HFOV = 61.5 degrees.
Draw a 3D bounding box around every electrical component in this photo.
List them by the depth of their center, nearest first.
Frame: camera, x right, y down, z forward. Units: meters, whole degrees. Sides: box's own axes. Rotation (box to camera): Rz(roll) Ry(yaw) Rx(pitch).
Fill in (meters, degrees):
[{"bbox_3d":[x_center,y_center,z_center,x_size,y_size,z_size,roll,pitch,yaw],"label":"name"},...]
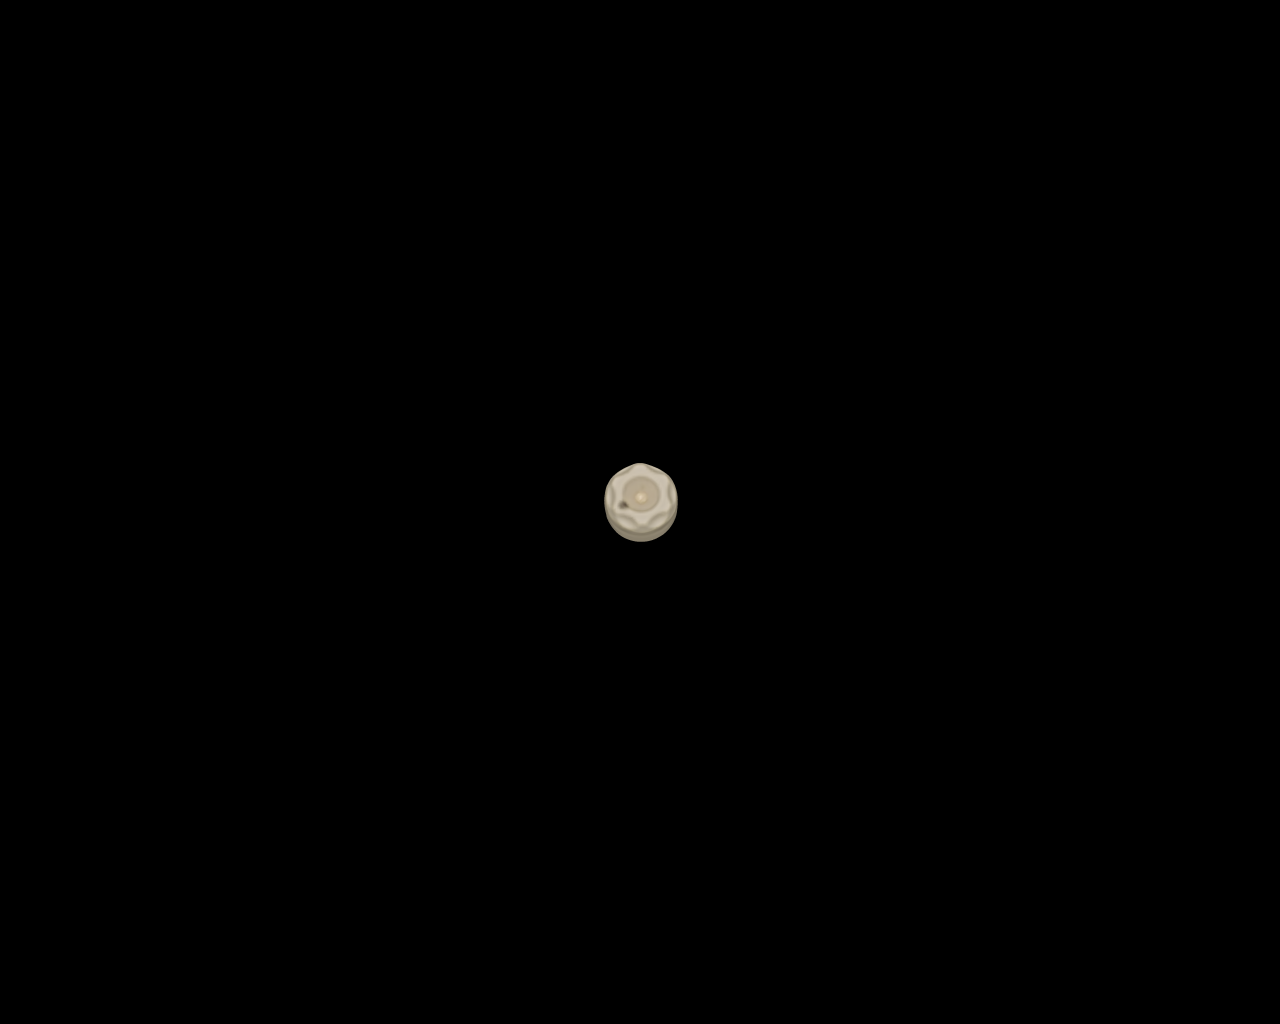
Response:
[{"bbox_3d":[0.001,-0.003,0.650,0.043,0.043,0.062,0,-16,0],"label":"electrical component"}]
